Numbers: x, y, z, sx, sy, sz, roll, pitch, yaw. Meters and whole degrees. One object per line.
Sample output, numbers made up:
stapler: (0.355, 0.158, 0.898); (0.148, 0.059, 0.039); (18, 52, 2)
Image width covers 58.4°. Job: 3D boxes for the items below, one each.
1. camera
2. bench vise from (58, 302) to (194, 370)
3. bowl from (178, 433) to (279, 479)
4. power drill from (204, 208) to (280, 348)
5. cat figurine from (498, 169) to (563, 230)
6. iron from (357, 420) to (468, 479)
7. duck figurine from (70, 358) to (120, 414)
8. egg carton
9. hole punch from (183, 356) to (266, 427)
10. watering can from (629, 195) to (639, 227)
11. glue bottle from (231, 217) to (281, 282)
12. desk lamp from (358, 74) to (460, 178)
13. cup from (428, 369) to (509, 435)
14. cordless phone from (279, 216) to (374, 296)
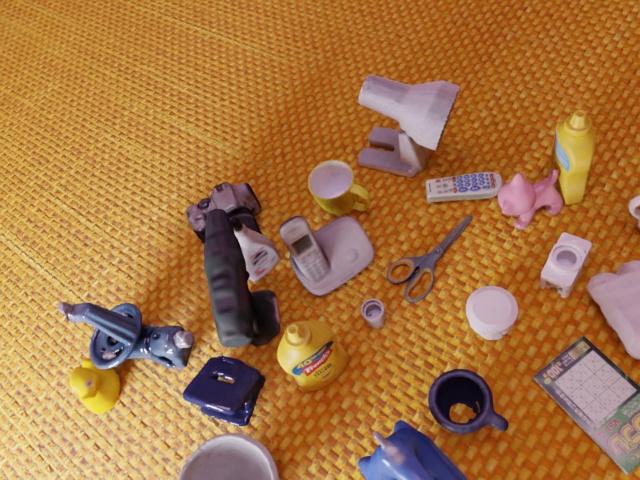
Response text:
camera: (-0.181, -0.035, 1.128); (0.143, 0.101, 0.136); (-28, 56, -2)
bench vise: (-0.327, 0.148, 0.987); (0.207, 0.220, 0.121); (-16, 57, 6)
bowl: (-0.132, 0.388, 0.875); (0.167, 0.075, 0.167); (-7, 58, 12)
power drill: (-0.137, 0.087, 0.977); (0.075, 0.209, 0.229); (-16, 57, 6)
cat figurine: (0.359, -0.079, 0.993); (0.128, 0.118, 0.067); (-28, 56, -2)
iron: (0.162, 0.358, 0.771); (0.119, 0.142, 0.257); (-43, 58, -11)
duck figurine: (-0.414, 0.253, 1.028); (0.077, 0.086, 0.104); (-26, 56, -1)
egg carton: (0.488, 0.106, 0.875); (0.107, 0.069, 0.150); (-23, 56, 2)
hole punch: (-0.160, 0.245, 0.959); (0.108, 0.091, 0.101); (10, 63, 21)
watering can: (0.576, -0.068, 0.880); (0.173, 0.194, 0.100); (-23, 56, 1)
glue bottle: (-0.128, 0.009, 1.043); (0.037, 0.173, 0.078); (36, 75, 30)
desk lamp: (0.160, -0.215, 1.073); (0.202, 0.214, 0.118); (15, 65, 23)
cup: (0.221, 0.254, 0.845); (0.117, 0.095, 0.092); (24, 69, 27)
cordless phone: (0.009, 0.004, 1.001); (0.147, 0.185, 0.094); (-36, 57, -7)
